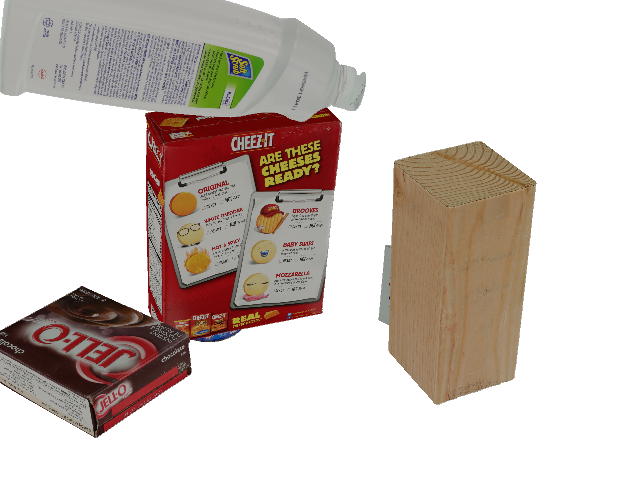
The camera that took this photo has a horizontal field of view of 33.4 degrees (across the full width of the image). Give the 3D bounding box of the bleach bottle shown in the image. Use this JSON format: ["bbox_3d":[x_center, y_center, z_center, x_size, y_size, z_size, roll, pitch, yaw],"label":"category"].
[{"bbox_3d":[-0.094,-0.127,0.755,0.250,0.068,0.103,11,-41,-11],"label":"bleach bottle"}]

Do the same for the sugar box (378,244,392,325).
[{"bbox_3d":[0.154,0.050,1.249,0.175,0.093,0.048,-4,14,-33],"label":"sugar box"}]

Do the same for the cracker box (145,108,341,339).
[{"bbox_3d":[-0.075,-0.020,0.980,0.164,0.214,0.072,-10,35,-22],"label":"cracker box"}]

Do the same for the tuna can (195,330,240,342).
[{"bbox_3d":[-0.122,0.073,1.175,0.086,0.034,0.086,1,36,-1],"label":"tuna can"}]

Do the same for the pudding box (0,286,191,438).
[{"bbox_3d":[-0.159,0.080,0.729,0.114,0.039,0.089,17,33,34],"label":"pudding box"}]

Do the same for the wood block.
[{"bbox_3d":[0.121,0.029,0.945,0.090,0.206,0.091,-15,35,-21],"label":"wood block"}]
